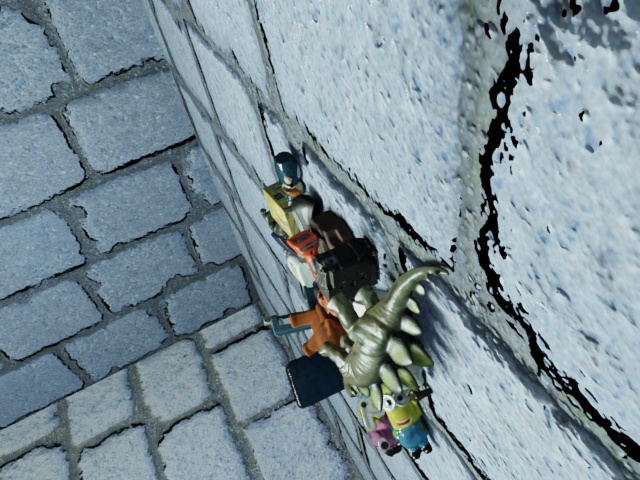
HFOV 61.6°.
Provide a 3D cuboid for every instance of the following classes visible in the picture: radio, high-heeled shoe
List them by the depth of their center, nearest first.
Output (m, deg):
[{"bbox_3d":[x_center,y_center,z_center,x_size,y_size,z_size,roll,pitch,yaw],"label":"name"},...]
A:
[{"bbox_3d":[-0.003,-0.004,1.296,0.145,0.086,0.248,-1,129,52],"label":"high-heeled shoe"},{"bbox_3d":[0.024,0.363,1.498,0.131,0.230,0.073,65,164,13],"label":"radio"}]

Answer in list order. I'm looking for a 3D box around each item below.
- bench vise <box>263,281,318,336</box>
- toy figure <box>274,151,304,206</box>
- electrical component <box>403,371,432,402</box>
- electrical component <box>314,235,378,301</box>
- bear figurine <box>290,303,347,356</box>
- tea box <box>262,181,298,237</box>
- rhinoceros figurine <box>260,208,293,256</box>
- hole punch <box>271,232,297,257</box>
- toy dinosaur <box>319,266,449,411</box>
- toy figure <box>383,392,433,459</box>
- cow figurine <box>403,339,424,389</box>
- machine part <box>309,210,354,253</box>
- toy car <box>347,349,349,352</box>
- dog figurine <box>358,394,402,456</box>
[{"bbox_3d":[-0.029,0.215,1.440,0.128,0.241,0.223,91,166,-71],"label":"bench vise"},{"bbox_3d":[-0.070,-0.141,1.280,0.058,0.064,0.154,13,147,23],"label":"toy figure"},{"bbox_3d":[0.188,0.283,1.112,0.102,0.045,0.078,45,129,48],"label":"electrical component"},{"bbox_3d":[0.054,0.066,1.058,0.134,0.115,0.058,80,164,-50],"label":"electrical component"},{"bbox_3d":[0.002,0.223,1.240,0.196,0.132,0.120,-87,-28,-80],"label":"bear figurine"},{"bbox_3d":[-0.085,-0.081,1.426,0.170,0.068,0.098,48,159,53],"label":"tea box"},{"bbox_3d":[-0.118,-0.030,1.648,0.190,0.073,0.112,55,163,36],"label":"rhinoceros figurine"},{"bbox_3d":[-0.071,0.007,1.509,0.115,0.092,0.142,63,164,-13],"label":"hole punch"},{"bbox_3d":[0.106,0.171,0.945,0.199,0.105,0.470,46,145,30],"label":"toy dinosaur"},{"bbox_3d":[0.194,0.409,1.242,0.180,0.082,0.089,63,165,-5],"label":"toy figure"},{"bbox_3d":[0.136,0.231,1.081,0.167,0.068,0.098,9,97,56],"label":"cow figurine"},{"bbox_3d":[0.035,0.023,1.183,0.179,0.056,0.179,59,168,21],"label":"machine part"},{"bbox_3d":[0.106,0.267,1.270,0.161,0.103,0.109,63,166,-3],"label":"toy car"},{"bbox_3d":[0.168,0.498,1.465,0.191,0.108,0.219,60,169,14],"label":"dog figurine"}]
